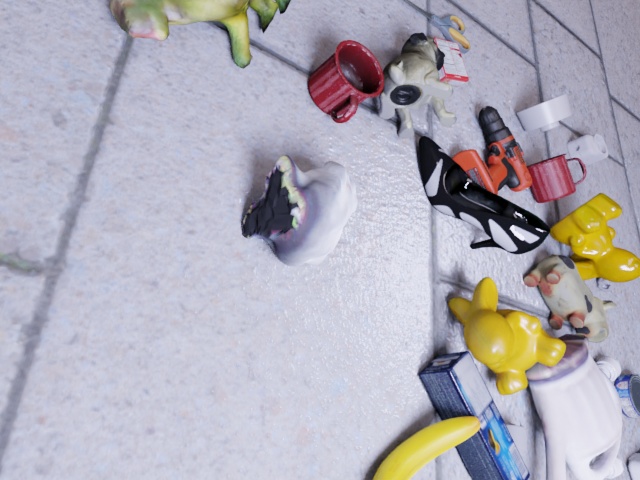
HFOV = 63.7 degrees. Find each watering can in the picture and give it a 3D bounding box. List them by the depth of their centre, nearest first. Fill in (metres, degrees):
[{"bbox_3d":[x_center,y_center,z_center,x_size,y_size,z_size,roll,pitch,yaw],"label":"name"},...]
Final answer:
[{"bbox_3d":[0.399,0.290,0.831,0.351,0.102,0.225,-21,85,-42],"label":"watering can"}]

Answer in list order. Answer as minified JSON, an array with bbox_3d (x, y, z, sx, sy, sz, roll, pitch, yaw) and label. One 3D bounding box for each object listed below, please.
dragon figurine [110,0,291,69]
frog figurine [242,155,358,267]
[{"bbox_3d":[-0.145,-0.390,0.693,0.241,0.120,0.419,26,59,-18],"label":"dragon figurine"},{"bbox_3d":[0.002,-0.033,0.654,0.159,0.124,0.136,5,103,-46],"label":"frog figurine"}]
